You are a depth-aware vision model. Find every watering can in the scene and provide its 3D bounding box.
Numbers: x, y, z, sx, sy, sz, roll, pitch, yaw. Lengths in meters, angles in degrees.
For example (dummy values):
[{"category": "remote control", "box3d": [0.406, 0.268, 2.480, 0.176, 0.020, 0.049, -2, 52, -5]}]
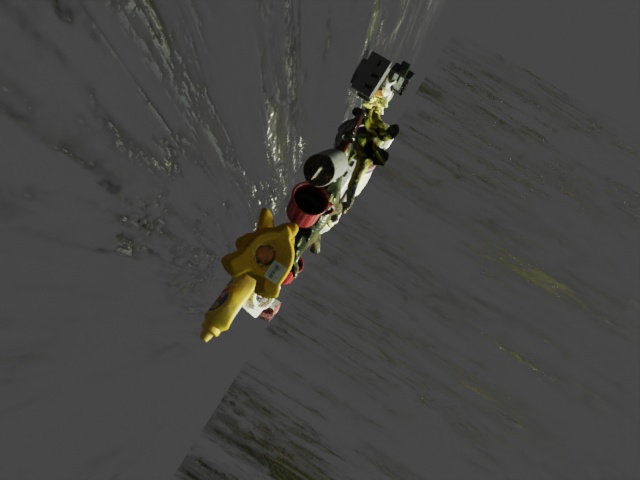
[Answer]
[{"category": "watering can", "box3d": [0.129, -0.226, 2.029, 0.104, 0.356, 0.219, 26, -51, -4]}]

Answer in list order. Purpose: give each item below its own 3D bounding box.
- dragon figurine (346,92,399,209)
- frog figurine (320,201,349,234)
[{"category": "dragon figurine", "box3d": [0.140, -0.289, 1.613, 0.122, 0.411, 0.243, 25, -2, -7]}, {"category": "frog figurine", "box3d": [0.005, -0.088, 1.746, 0.122, 0.140, 0.158, 30, -26, -22]}]
